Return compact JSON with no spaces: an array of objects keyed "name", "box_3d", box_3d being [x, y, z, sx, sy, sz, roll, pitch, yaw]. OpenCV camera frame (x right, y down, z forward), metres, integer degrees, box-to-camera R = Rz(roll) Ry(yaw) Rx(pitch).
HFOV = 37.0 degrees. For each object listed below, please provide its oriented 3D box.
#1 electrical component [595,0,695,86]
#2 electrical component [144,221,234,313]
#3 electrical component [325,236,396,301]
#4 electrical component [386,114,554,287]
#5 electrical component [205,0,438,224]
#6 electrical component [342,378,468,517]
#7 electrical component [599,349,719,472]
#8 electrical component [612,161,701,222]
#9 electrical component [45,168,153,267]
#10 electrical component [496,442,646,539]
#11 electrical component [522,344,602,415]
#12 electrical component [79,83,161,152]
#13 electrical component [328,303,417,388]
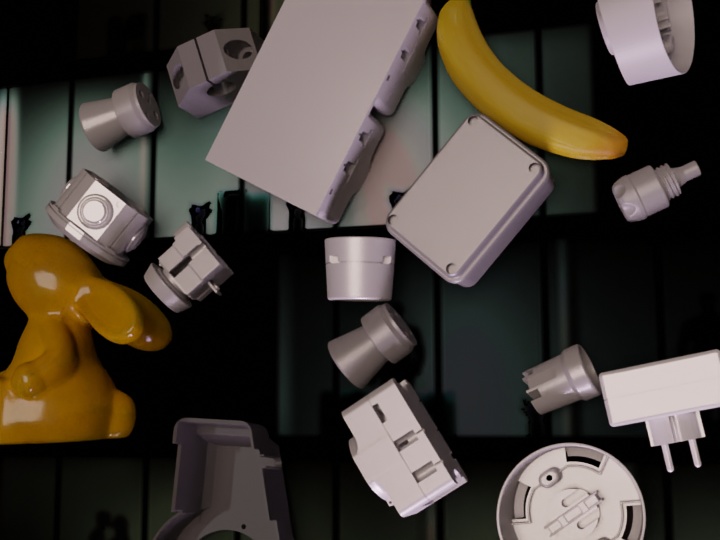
[{"name":"electrical component","box_3d":[0.205,-0.184,0.770,0.064,0.099,0.099,-16,78,22]},{"name":"electrical component","box_3d":[-0.142,0.002,0.881,0.055,0.048,0.066,-42,73,1]},{"name":"electrical component","box_3d":[0.000,0.000,0.831,0.055,0.055,0.047,0,86,18]},{"name":"electrical component","box_3d":[0.083,-0.051,0.810,0.078,0.057,0.113,41,96,18]},{"name":"electrical component","box_3d":[-0.027,-0.143,0.855,0.105,0.060,0.186,27,91,19]},{"name":"electrical component","box_3d":[0.030,0.134,0.805,0.056,0.050,0.089,-35,73,10]},{"name":"electrical component","box_3d":[0.218,0.102,0.751,0.083,0.047,0.075,-14,79,15]},{"name":"electrical component","box_3d":[0.217,-0.061,0.781,0.061,0.035,0.035,-26,76,10]},{"name":"electrical component","box_3d":[-0.215,-0.043,0.892,0.080,0.080,0.051,38,90,18]},{"name":"electrical component","box_3d":[0.150,0.171,0.754,0.099,0.064,0.099,-2,82,17]},{"name":"electrical component","box_3d":[0.146,0.081,0.782,0.046,0.040,0.040,-26,76,18]},{"name":"electrical component","box_3d":[-0.205,-0.131,0.918,0.055,0.045,0.045,-20,77,14]},{"name":"electrical component","box_3d":[0.010,0.057,0.825,0.055,0.045,0.045,-38,73,9]}]
